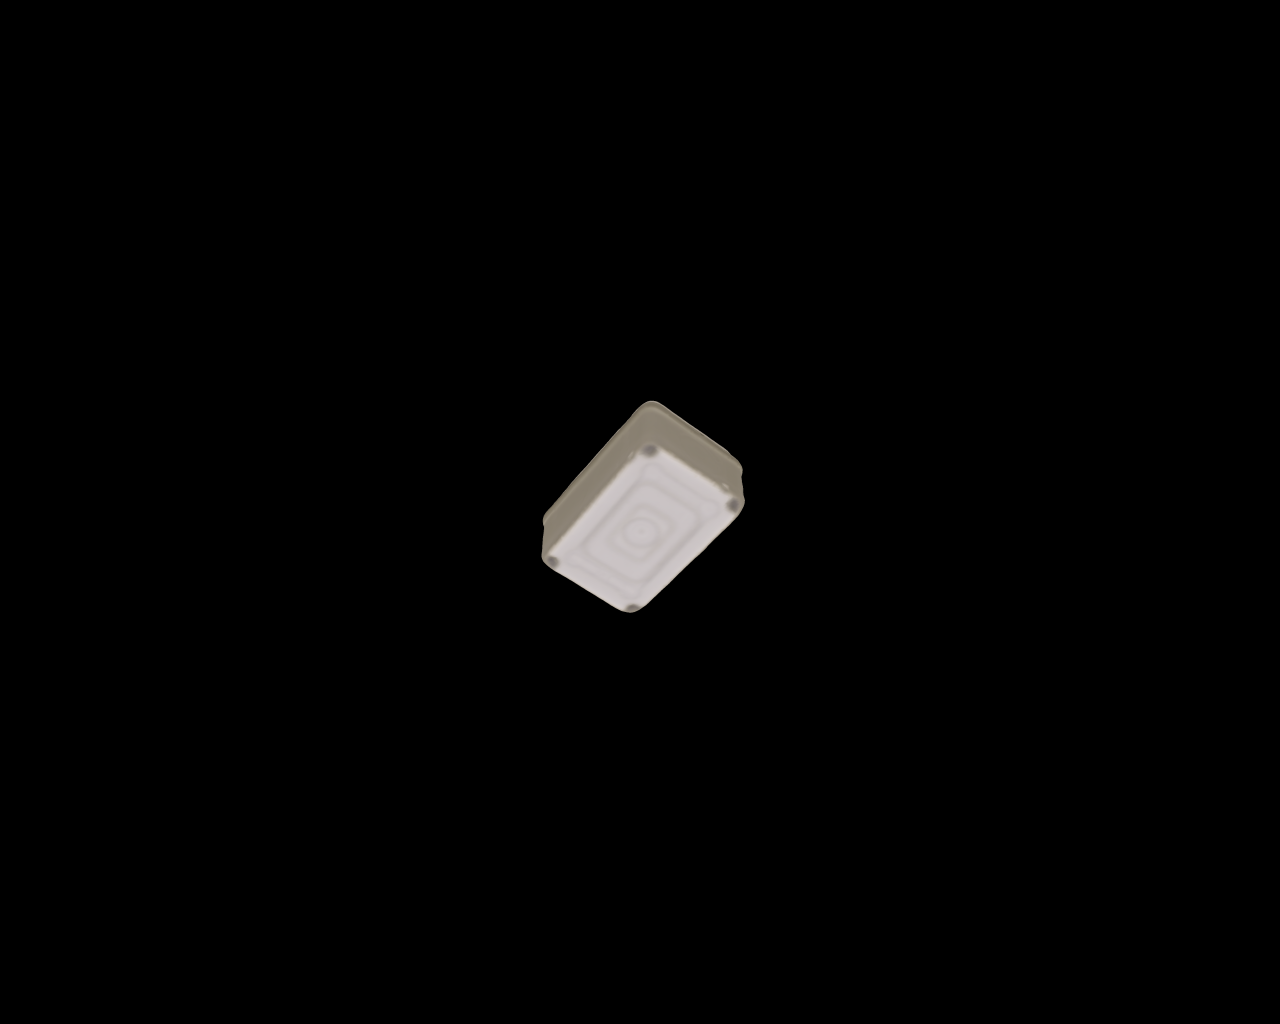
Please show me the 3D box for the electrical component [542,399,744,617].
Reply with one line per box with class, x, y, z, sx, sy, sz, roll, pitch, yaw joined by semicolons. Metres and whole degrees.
electrical component;0.001;-0.003;0.650;0.078;0.113;0.057;33;28;-20
